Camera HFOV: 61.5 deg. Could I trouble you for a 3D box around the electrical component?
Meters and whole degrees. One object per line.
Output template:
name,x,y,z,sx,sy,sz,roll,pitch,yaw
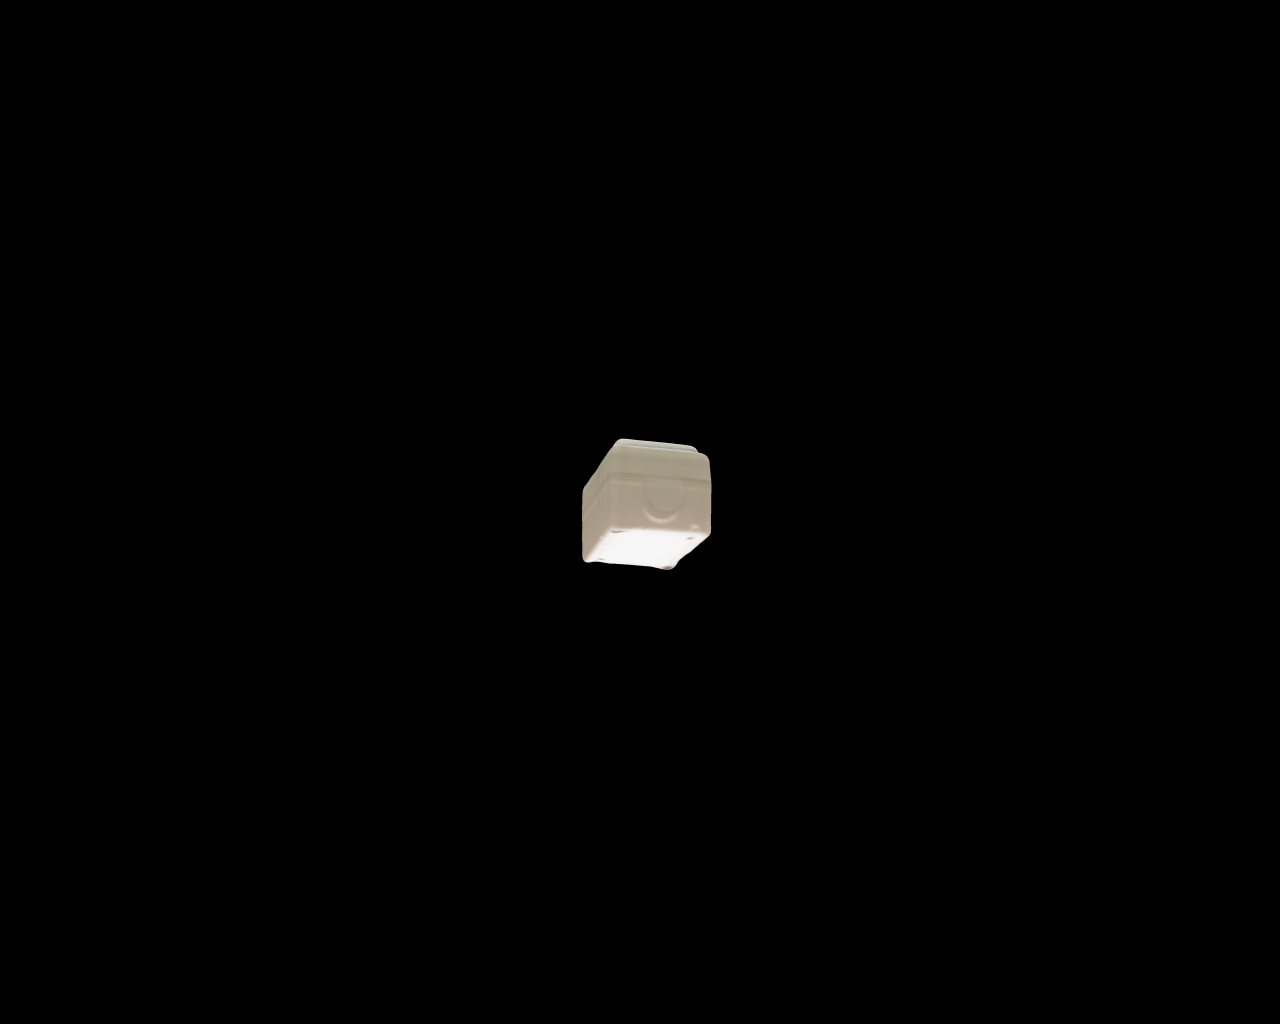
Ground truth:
electrical component,0.001,-0.003,0.650,0.062,0.061,0.096,5,-19,-15
